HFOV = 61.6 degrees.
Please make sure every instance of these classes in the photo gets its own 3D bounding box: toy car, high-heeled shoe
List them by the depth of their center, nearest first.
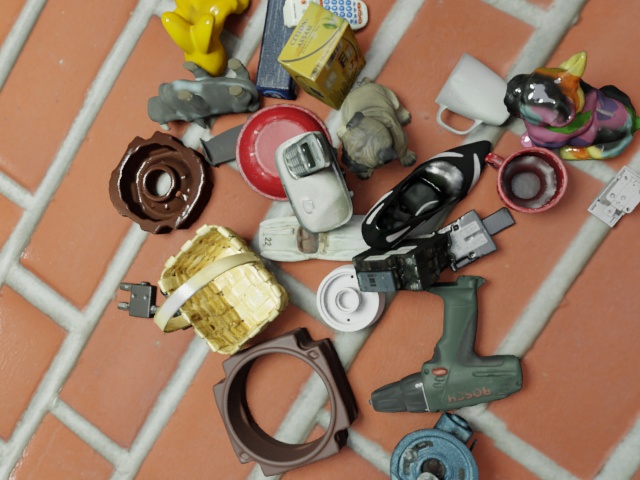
[{"bbox_3d":[0.158,-0.077,0.778,0.249,0.145,0.086,-44,79,1],"label":"high-heeled shoe"},{"bbox_3d":[-0.002,-0.003,0.869,0.202,0.056,0.073,-1,88,14],"label":"toy car"}]

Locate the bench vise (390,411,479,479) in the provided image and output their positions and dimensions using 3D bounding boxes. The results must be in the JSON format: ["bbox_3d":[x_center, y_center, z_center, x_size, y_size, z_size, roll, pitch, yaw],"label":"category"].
[{"bbox_3d":[0.132,0.349,0.737,0.129,0.240,0.223,44,97,11],"label":"bench vise"}]

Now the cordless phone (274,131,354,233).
[{"bbox_3d":[0.005,-0.083,0.750,0.089,0.184,0.146,-22,97,-10],"label":"cordless phone"}]

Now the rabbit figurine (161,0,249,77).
[{"bbox_3d":[-0.187,-0.350,0.885,0.122,0.162,0.173,3,108,1],"label":"rabbit figurine"}]

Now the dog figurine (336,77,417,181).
[{"bbox_3d":[0.071,-0.177,0.786,0.121,0.190,0.172,-27,82,11],"label":"dog figurine"}]

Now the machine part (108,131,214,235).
[{"bbox_3d":[-0.274,-0.097,0.936,0.180,0.056,0.179,0,89,12],"label":"machine part"}]

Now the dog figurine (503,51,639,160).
[{"bbox_3d":[0.340,-0.172,0.709,0.192,0.219,0.108,14,96,14],"label":"dog figurine"}]

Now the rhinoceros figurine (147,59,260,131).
[{"bbox_3d":[-0.197,-0.237,0.896,0.190,0.112,0.073,-8,73,4],"label":"rhinoceros figurine"}]

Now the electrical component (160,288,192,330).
[{"bbox_3d":[-0.213,0.108,0.915,0.045,0.078,0.102,-45,73,34],"label":"electrical component"}]

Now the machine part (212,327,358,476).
[{"bbox_3d":[-0.056,0.257,0.863,0.201,0.087,0.201,-23,83,12],"label":"machine part"}]

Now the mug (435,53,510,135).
[{"bbox_3d":[0.233,-0.207,0.806,0.107,0.081,0.109,29,91,4],"label":"mug"}]

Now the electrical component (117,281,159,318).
[{"bbox_3d":[-0.316,0.106,0.959,0.094,0.021,0.063,6,90,14],"label":"electrical component"}]

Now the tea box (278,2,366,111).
[{"bbox_3d":[0.008,-0.270,0.813,0.068,0.169,0.098,33,95,10],"label":"tea box"}]

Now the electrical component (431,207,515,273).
[{"bbox_3d":[0.238,-0.008,0.817,0.119,0.047,0.075,-27,84,13],"label":"electrical component"}]

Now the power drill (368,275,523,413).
[{"bbox_3d":[0.180,0.157,0.812,0.232,0.086,0.207,-5,84,12],"label":"power drill"}]

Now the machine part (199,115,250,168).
[{"bbox_3d":[-0.135,-0.163,0.914,0.139,0.039,0.084,-13,91,11],"label":"machine part"}]

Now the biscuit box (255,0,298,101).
[{"bbox_3d":[-0.058,-0.337,0.886,0.063,0.059,0.202,10,91,12],"label":"biscuit box"}]

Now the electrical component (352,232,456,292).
[{"bbox_3d":[0.116,0.036,0.781,0.115,0.134,0.058,-7,103,45],"label":"electrical component"}]
